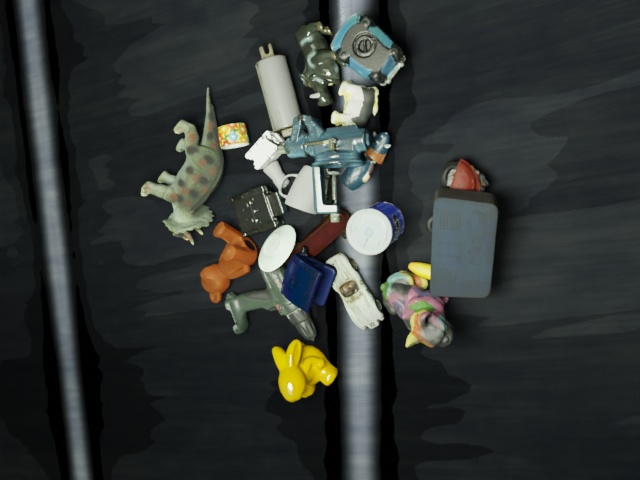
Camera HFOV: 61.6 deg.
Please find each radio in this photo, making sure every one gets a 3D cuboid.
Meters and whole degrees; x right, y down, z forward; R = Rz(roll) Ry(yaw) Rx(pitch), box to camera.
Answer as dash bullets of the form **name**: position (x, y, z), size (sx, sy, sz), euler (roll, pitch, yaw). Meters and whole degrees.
- **radio**: position (0.304, 0.009, 1.143), size (0.131, 0.073, 0.229), euler (4, 116, 15)

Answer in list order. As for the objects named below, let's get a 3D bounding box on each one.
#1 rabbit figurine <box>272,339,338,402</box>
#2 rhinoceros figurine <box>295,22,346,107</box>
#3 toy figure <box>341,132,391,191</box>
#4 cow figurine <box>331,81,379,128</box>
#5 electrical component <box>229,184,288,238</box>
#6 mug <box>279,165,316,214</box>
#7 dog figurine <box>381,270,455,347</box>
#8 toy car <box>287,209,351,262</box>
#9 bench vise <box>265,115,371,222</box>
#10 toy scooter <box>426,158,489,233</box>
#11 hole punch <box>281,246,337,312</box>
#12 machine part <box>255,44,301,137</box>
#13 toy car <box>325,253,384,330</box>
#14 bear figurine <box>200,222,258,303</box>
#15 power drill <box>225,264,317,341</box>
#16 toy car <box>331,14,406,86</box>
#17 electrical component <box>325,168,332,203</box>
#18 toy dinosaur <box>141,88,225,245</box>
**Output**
- **rabbit figurine**: position (-0.048, 0.328, 1.341), size (0.122, 0.173, 0.162), euler (-22, 96, 26)
- **rhinoceros figurine**: position (-0.004, -0.406, 1.242), size (0.112, 0.073, 0.190), euler (-16, 93, 21)
- **toy figure**: position (0.110, -0.185, 1.250), size (0.064, 0.058, 0.154), euler (43, 106, 3)
- **cow figurine**: position (0.078, -0.276, 1.242), size (0.098, 0.068, 0.167), euler (17, 106, 11)
- **electrical component**: position (-0.150, -0.078, 1.366), size (0.134, 0.058, 0.114), euler (-19, 95, 23)
- **mug**: position (-0.040, -0.129, 1.308), size (0.110, 0.081, 0.107), euler (24, 96, 15)
- **dog figurine**: position (0.209, 0.158, 1.189), size (0.192, 0.219, 0.108), euler (32, 106, 11)
- **toy car**: position (-0.003, -0.004, 1.326), size (0.089, 0.053, 0.202), euler (42, 114, -13)
- **bench vise**: position (0.006, -0.158, 1.193), size (0.224, 0.129, 0.240), euler (-2, 93, 11)
- **toy scooter**: position (0.320, -0.081, 1.182), size (0.135, 0.075, 0.183), euler (19, 109, 16)
- **hole punch**: position (-0.037, 0.099, 1.281), size (0.116, 0.092, 0.142), euler (24, 107, 19)
- **machine part**: position (-0.096, -0.347, 1.285), size (0.079, 0.079, 0.243), euler (-14, 94, 22)
- **toy car**: position (0.083, 0.127, 1.316), size (0.073, 0.056, 0.201), euler (-32, 87, 22)
- **bear figurine**: position (-0.260, 0.064, 1.400), size (0.196, 0.131, 0.120), euler (-39, 54, 18)
- **power drill**: position (-0.134, 0.179, 1.395), size (0.207, 0.086, 0.232), euler (-22, 90, 26)
- **toy car**: position (0.113, -0.412, 1.181), size (0.162, 0.103, 0.109), euler (38, 108, 5)
- **electrical component**: position (0.019, -0.131, 1.288), size (0.021, 0.063, 0.094), euler (9, 106, 18)
- **toy dinosaur**: position (-0.318, -0.169, 1.385), size (0.192, 0.131, 0.404), euler (32, 105, -1)
